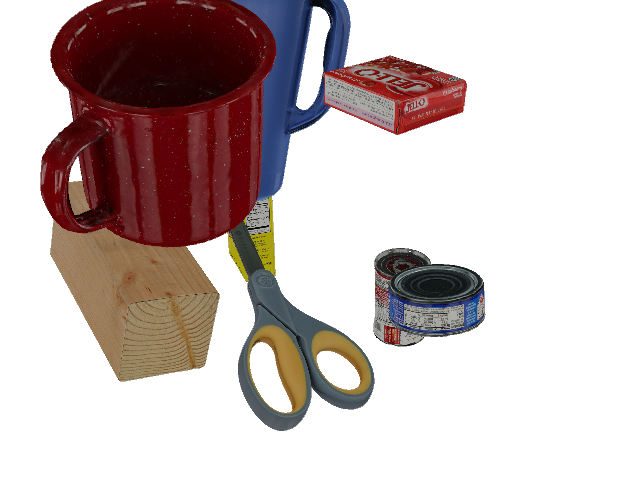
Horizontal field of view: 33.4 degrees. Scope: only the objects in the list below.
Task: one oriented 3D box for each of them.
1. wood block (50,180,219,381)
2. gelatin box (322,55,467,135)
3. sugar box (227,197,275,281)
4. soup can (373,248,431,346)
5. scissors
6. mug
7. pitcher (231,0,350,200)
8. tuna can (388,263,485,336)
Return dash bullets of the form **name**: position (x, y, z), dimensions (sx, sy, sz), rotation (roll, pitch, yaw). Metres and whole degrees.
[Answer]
- **wood block**: position (-0.185, 0.031, 1.035), dimensions (0.090, 0.091, 0.206), rotation (-6, 36, -31)
- **gelatin box**: position (0.057, -0.116, 0.833), dimensions (0.073, 0.030, 0.089), rotation (-20, 33, -34)
- **sugar box**: position (-0.090, -0.048, 1.318), dimensions (0.048, 0.176, 0.093), rotation (-12, 26, -16)
- **soup can**: position (0.098, 0.070, 1.301), dimensions (0.068, 0.102, 0.068), rotation (0, 30, 0)
- **scissors**: position (-0.019, 0.039, 0.702), dimensions (0.096, 0.202, 0.016), rotation (9, -46, -17)
- **mug**: position (-0.073, -0.045, 0.463), dimensions (0.093, 0.081, 0.117), rotation (27, 48, 22)
- **pitcher**: position (-0.070, -0.164, 1.096), dimensions (0.144, 0.243, 0.149), rotation (-6, 29, -26)
- **tuna can**: position (0.102, 0.051, 0.944), dimensions (0.086, 0.034, 0.086), rotation (-3, 21, 1)
